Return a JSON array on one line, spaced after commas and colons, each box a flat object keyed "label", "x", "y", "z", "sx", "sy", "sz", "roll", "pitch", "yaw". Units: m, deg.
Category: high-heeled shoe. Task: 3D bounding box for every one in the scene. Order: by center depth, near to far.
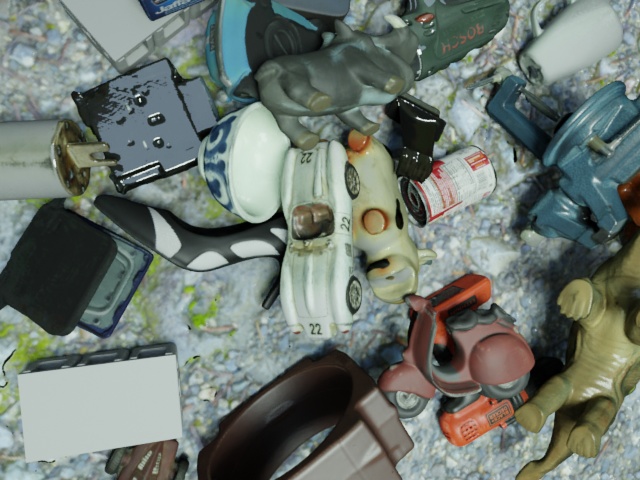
[{"label": "high-heeled shoe", "x": -0.102, "y": -0.027, "z": 0.589, "sx": 0.248, "sy": 0.086, "sz": 0.145, "roll": 32, "pitch": 82, "yaw": -18}]

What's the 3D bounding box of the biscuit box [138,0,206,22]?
[{"label": "biscuit box", "x": -0.090, "y": -0.284, "z": 0.521, "sx": 0.203, "sy": 0.063, "sz": 0.059, "roll": -25, "pitch": 96, "yaw": -7}]

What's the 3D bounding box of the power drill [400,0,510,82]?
[{"label": "power drill", "x": 0.106, "y": -0.292, "z": 0.623, "sx": 0.232, "sy": 0.086, "sz": 0.207, "roll": -20, "pitch": 100, "yaw": -15}]

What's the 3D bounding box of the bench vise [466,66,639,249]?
[{"label": "bench vise", "x": 0.285, "y": -0.112, "z": 0.648, "sx": 0.129, "sy": 0.223, "sz": 0.241, "roll": -20, "pitch": 60, "yaw": -38}]

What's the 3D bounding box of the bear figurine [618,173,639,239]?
[{"label": "bear figurine", "x": 0.431, "y": -0.044, "z": 0.712, "sx": 0.120, "sy": 0.132, "sz": 0.195, "roll": -27, "pitch": 116, "yaw": -9}]

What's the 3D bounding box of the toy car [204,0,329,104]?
[{"label": "toy car", "x": -0.065, "y": -0.197, "z": 0.577, "sx": 0.161, "sy": 0.103, "sz": 0.109, "roll": -6, "pitch": 100, "yaw": -48}]

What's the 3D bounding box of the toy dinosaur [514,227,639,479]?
[{"label": "toy dinosaur", "x": 0.338, "y": 0.081, "z": 0.601, "sx": 0.198, "sy": 0.105, "sz": 0.471, "roll": 2, "pitch": 115, "yaw": -54}]

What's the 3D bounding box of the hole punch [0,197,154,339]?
[{"label": "hole punch", "x": -0.252, "y": 0.034, "z": 0.559, "sx": 0.116, "sy": 0.092, "sz": 0.142, "roll": 27, "pitch": 87, "yaw": 19}]

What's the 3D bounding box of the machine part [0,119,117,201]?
[{"label": "machine part", "x": -0.319, "y": -0.074, "z": 0.518, "sx": 0.243, "sy": 0.079, "sz": 0.079, "roll": -4, "pitch": 92, "yaw": 0}]

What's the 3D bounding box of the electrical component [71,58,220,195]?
[{"label": "electrical component", "x": -0.177, "y": -0.125, "z": 0.578, "sx": 0.134, "sy": 0.058, "sz": 0.114, "roll": -26, "pitch": 99, "yaw": -11}]

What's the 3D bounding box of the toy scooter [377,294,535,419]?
[{"label": "toy scooter", "x": 0.148, "y": 0.115, "z": 0.593, "sx": 0.184, "sy": 0.075, "sz": 0.135, "roll": -11, "pitch": 103, "yaw": -9}]

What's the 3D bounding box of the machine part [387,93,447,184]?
[{"label": "machine part", "x": 0.112, "y": -0.124, "z": 0.627, "sx": 0.084, "sy": 0.039, "sz": 0.139, "roll": 31, "pitch": 44, "yaw": -18}]

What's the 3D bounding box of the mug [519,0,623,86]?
[{"label": "mug", "x": 0.305, "y": -0.254, "z": 0.680, "sx": 0.107, "sy": 0.081, "sz": 0.109, "roll": -38, "pitch": 106, "yaw": 0}]

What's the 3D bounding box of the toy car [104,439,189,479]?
[{"label": "toy car", "x": -0.216, "y": 0.309, "z": 0.583, "sx": 0.089, "sy": 0.053, "sz": 0.202, "roll": 27, "pitch": 86, "yaw": -10}]

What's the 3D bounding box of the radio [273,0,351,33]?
[{"label": "radio", "x": -0.034, "y": -0.356, "z": 0.600, "sx": 0.131, "sy": 0.073, "sz": 0.229, "roll": 0, "pitch": 90, "yaw": -13}]

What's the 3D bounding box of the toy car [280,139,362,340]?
[{"label": "toy car", "x": -0.001, "y": -0.002, "z": 0.543, "sx": 0.074, "sy": 0.056, "sz": 0.201, "roll": -6, "pitch": 77, "yaw": 28}]

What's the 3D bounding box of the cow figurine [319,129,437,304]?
[{"label": "cow figurine", "x": 0.066, "y": -0.022, "z": 0.617, "sx": 0.085, "sy": 0.127, "sz": 0.195, "roll": -20, "pitch": 77, "yaw": 30}]

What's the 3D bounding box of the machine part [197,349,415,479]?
[{"label": "machine part", "x": -0.020, "y": 0.216, "z": 0.550, "sx": 0.201, "sy": 0.201, "sz": 0.087, "roll": -35, "pitch": 101, "yaw": -10}]

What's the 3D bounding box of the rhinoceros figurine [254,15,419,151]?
[{"label": "rhinoceros figurine", "x": 0.026, "y": -0.163, "z": 0.535, "sx": 0.190, "sy": 0.073, "sz": 0.112, "roll": -26, "pitch": 66, "yaw": -27}]
